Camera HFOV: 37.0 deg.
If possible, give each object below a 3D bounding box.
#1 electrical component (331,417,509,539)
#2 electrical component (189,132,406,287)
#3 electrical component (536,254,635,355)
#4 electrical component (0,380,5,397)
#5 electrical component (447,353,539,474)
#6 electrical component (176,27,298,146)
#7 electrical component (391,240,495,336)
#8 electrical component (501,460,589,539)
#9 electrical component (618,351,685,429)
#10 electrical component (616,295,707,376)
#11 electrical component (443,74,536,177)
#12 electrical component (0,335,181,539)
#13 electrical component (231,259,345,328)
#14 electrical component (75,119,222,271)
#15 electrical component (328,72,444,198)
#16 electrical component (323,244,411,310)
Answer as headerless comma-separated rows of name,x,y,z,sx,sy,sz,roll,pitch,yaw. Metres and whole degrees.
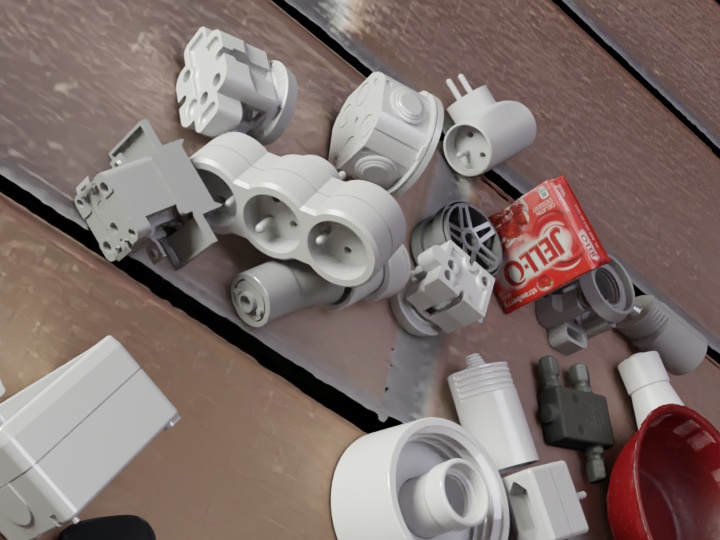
electrical component,0.043,0.141,0.648,0.108,0.060,0.108,22,53,-33
electrical component,-0.035,-0.046,0.652,0.138,0.052,0.073,22,40,17
electrical component,0.178,0.021,0.848,0.058,0.057,0.078,28,50,-29
electrical component,-0.197,0.044,0.493,0.062,0.043,0.043,54,42,-2
electrical component,0.088,0.096,0.730,0.043,0.043,0.081,0,67,-43
electrical component,-0.077,-0.112,0.686,0.057,0.058,0.078,17,44,-36
electrical component,0.054,0.016,0.735,0.066,0.055,0.048,40,45,-19
electrical component,0.118,0.156,0.706,0.077,0.066,0.047,-2,68,-44
electrical component,0.236,0.099,0.869,0.044,0.044,0.065,3,60,-42
electrical component,0.250,0.050,0.909,0.081,0.043,0.043,36,47,-23
electrical component,0.095,-0.121,0.863,0.077,0.044,0.079,-30,89,-48
electrical component,-0.139,0.075,0.515,0.061,0.062,0.096,51,42,-7
electrical component,-0.046,0.009,0.658,0.065,0.044,0.044,-24,84,-43
electrical component,-0.122,-0.038,0.612,0.064,0.042,0.081,-28,87,-46
electrical component,0.018,-0.094,0.750,0.051,0.080,0.080,24,52,-24
electrical component,0.000,0.000,0.703,0.055,0.045,0.045,-12,76,-46
